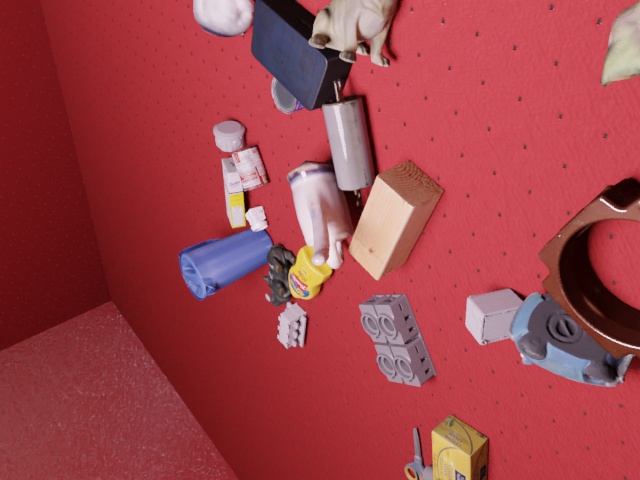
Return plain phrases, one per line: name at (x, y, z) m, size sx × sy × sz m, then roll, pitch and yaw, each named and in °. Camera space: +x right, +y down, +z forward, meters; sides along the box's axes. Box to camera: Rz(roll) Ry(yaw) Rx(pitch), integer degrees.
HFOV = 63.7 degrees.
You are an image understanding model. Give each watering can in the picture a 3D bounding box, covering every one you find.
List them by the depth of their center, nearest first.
watering can at (0.003, -0.051, 1.009) m, size 0.347 × 0.104 × 0.225 m, roll 5°, pitch -111°, yaw -83°

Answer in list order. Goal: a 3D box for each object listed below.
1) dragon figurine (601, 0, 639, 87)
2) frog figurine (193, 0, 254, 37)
dragon figurine at (0.392, -0.155, 0.495) m, size 0.247 × 0.123 × 0.401 m, roll 48°, pitch 134°, yaw 43°
frog figurine at (-0.201, -0.519, 1.092) m, size 0.137 × 0.125 × 0.156 m, roll 24°, pitch 129°, yaw 0°
